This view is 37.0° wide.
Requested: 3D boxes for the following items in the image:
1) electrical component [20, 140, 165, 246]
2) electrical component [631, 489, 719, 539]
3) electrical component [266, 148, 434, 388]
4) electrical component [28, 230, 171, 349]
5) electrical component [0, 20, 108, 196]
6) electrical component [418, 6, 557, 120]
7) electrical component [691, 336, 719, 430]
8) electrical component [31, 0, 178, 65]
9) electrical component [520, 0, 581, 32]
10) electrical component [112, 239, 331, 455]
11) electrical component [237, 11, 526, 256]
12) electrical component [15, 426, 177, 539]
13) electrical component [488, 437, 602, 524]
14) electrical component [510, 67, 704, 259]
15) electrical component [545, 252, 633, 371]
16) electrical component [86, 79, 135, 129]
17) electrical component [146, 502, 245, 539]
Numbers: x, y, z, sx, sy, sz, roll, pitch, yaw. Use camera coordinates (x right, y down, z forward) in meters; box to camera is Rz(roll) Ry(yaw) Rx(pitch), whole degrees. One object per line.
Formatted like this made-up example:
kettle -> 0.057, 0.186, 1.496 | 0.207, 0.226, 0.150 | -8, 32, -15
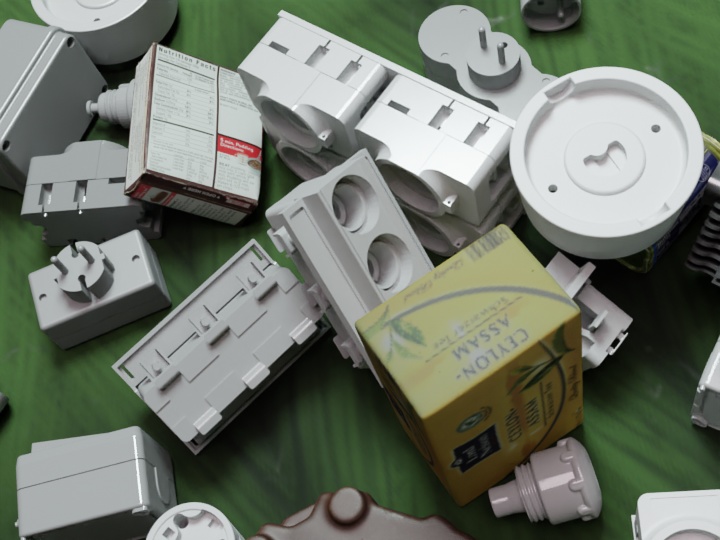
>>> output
electrical component -> -0.190, -0.056, 0.775 | 0.089, 0.050, 0.055 | -4, 63, 10
electrical component -> 0.206, 0.209, 0.554 | 0.105, 0.060, 0.186 | -5, 63, 9
electrical component -> 0.000, 0.000, 0.655 | 0.063, 0.121, 0.079 | -13, 22, 50
electrical component -> -0.183, 0.005, 0.728 | 0.083, 0.075, 0.047 | -23, 62, 0
electrical component -> -0.248, -0.121, 0.805 | 0.057, 0.078, 0.113 | 16, 68, 22
electrical component -> 0.093, -0.139, 0.745 | 0.052, 0.073, 0.138 | -38, 63, -9
electrical component -> 0.247, 0.070, 0.615 | 0.096, 0.061, 0.061 | 23, 70, 21
electrical component -> -0.197, -0.212, 0.850 | 0.108, 0.060, 0.108 | -5, 63, 9
electrical component -> 0.139, -0.222, 0.796 | 0.043, 0.043, 0.081 | -4, 63, 10
electrical component -> -0.084, 0.050, 0.685 | 0.121, 0.063, 0.078 | -43, 104, -11
electrical component -> 0.014, -0.084, 0.716 | 0.186, 0.105, 0.060 | 30, 73, 23
electrical component -> -0.168, 0.137, 0.666 | 0.096, 0.061, 0.061 | -15, 62, 4
electrical component -> 0.107, 0.127, 0.626 | 0.062, 0.048, 0.048 | -19, 61, 10
electrical component -> 0.145, -0.058, 0.639 | 0.108, 0.060, 0.108 | -3, 69, 9
electrical component -> 0.127, 0.029, 0.657 | 0.064, 0.081, 0.042 | 40, 76, 3
electrical component -> -0.168, -0.124, 0.811 | 0.078, 0.040, 0.040 | -2, 63, 11
electrical component -> -0.095, 0.172, 0.642 | 0.055, 0.047, 0.055 | -5, 63, 9
